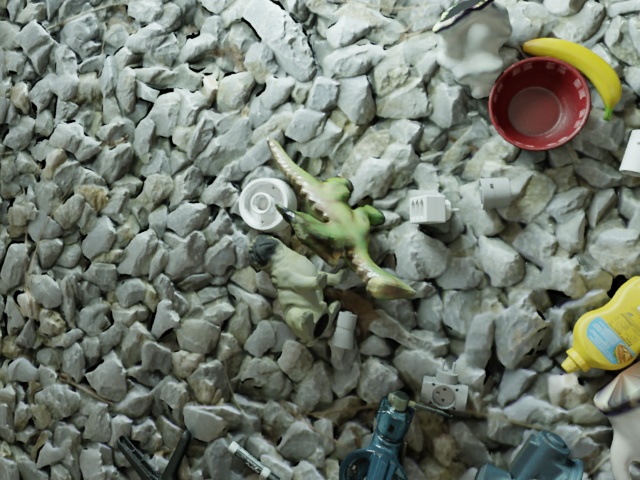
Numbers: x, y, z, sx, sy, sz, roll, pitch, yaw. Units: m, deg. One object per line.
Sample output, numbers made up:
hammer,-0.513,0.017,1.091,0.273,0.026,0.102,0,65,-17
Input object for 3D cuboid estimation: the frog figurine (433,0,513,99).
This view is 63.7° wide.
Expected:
frog figurine,0.278,-0.339,0.912,0.137,0.125,0.157,-32,117,3

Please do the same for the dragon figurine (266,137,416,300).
dragon figurine,0.003,-0.044,0.884,0.413,0.243,0.121,43,104,10

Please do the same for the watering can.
watering can,0.584,0.264,0.781,0.346,0.104,0.226,-39,79,10
